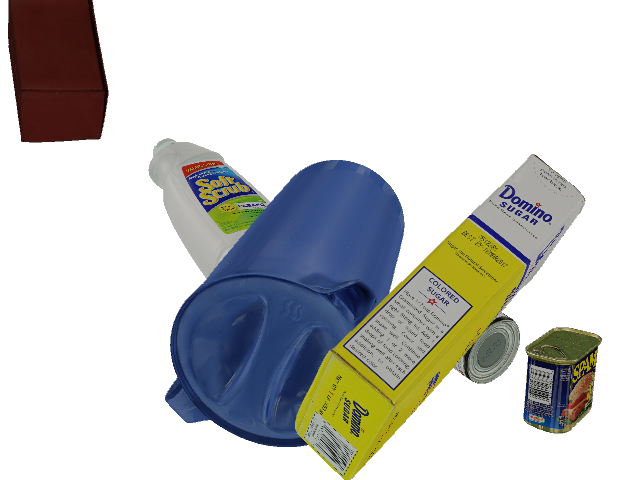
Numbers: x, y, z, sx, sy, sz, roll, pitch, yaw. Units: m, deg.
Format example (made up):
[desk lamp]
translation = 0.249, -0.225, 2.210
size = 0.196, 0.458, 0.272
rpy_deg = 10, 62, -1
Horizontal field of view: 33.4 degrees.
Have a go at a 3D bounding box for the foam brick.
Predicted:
[foam brick]
translation = -0.165, -0.107, 0.667
size = 0.051, 0.078, 0.053
rpy_deg = -5, -30, -20

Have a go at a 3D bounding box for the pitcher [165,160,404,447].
[pitcher]
translation = -0.017, 0.036, 0.795
size = 0.149, 0.145, 0.242
rpy_deg = 9, 27, 11

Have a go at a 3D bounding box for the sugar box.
[sugar box]
translation = 0.064, 0.038, 0.553
size = 0.176, 0.048, 0.093
rpy_deg = -39, -17, -32

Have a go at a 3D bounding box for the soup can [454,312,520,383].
[soup can]
translation = 0.125, 0.079, 0.983
size = 0.068, 0.068, 0.102
rpy_deg = 0, 23, -39

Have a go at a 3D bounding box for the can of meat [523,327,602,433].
[can of meat]
translation = 0.257, 0.149, 1.141
size = 0.058, 0.084, 0.101
rpy_deg = 12, 18, 32

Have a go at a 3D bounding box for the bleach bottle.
[bleach bottle]
translation = -0.110, -0.034, 1.046
size = 0.102, 0.068, 0.251
rpy_deg = -9, 34, -30
